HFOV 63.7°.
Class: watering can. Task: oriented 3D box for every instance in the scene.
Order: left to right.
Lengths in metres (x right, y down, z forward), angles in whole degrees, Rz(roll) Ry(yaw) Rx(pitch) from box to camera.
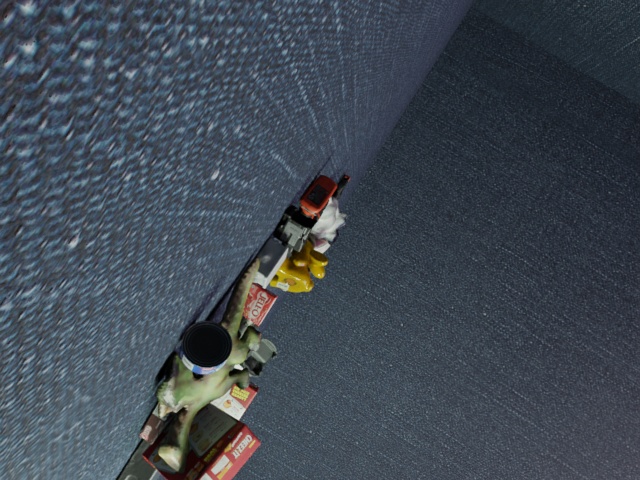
[{"bbox_3d":[-0.025,0.017,1.763,0.352,0.104,0.221,-58,176,-16],"label":"watering can"}]

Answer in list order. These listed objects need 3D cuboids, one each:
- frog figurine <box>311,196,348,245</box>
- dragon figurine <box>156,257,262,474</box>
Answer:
[{"bbox_3d":[0.005,-0.080,1.588,0.138,0.124,0.156,-46,138,-6],"label":"frog figurine"},{"bbox_3d":[-0.217,0.234,0.978,0.243,0.122,0.409,-6,110,-76],"label":"dragon figurine"}]
